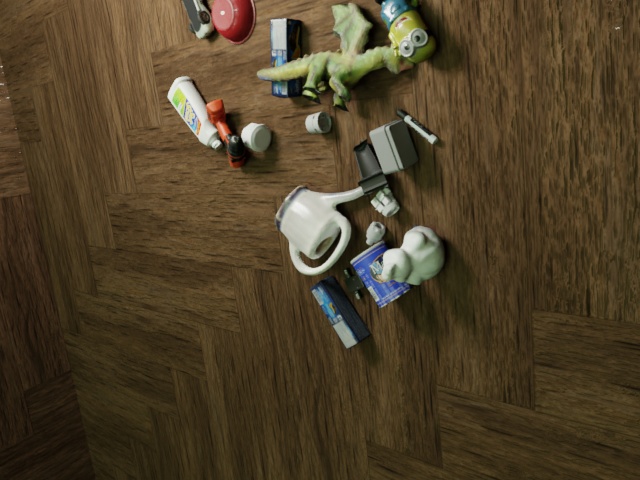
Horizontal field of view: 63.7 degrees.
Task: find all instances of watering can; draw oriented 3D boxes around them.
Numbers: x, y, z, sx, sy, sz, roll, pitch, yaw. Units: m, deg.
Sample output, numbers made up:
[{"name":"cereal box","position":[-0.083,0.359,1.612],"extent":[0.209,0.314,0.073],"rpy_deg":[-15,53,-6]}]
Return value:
[{"name":"watering can","position":[0.004,-0.071,1.405],"extent":[0.227,0.104,0.343],"rpy_deg":[40,111,24]}]

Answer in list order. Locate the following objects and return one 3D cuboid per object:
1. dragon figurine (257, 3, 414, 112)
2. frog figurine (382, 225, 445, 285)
[{"name":"dragon figurine","position":[0.033,-0.459,1.262],"extent":[0.413,0.122,0.242],"rpy_deg":[26,96,25]},{"name":"frog figurine","position":[0.219,0.042,1.211],"extent":[0.123,0.161,0.135],"rpy_deg":[23,118,31]}]
